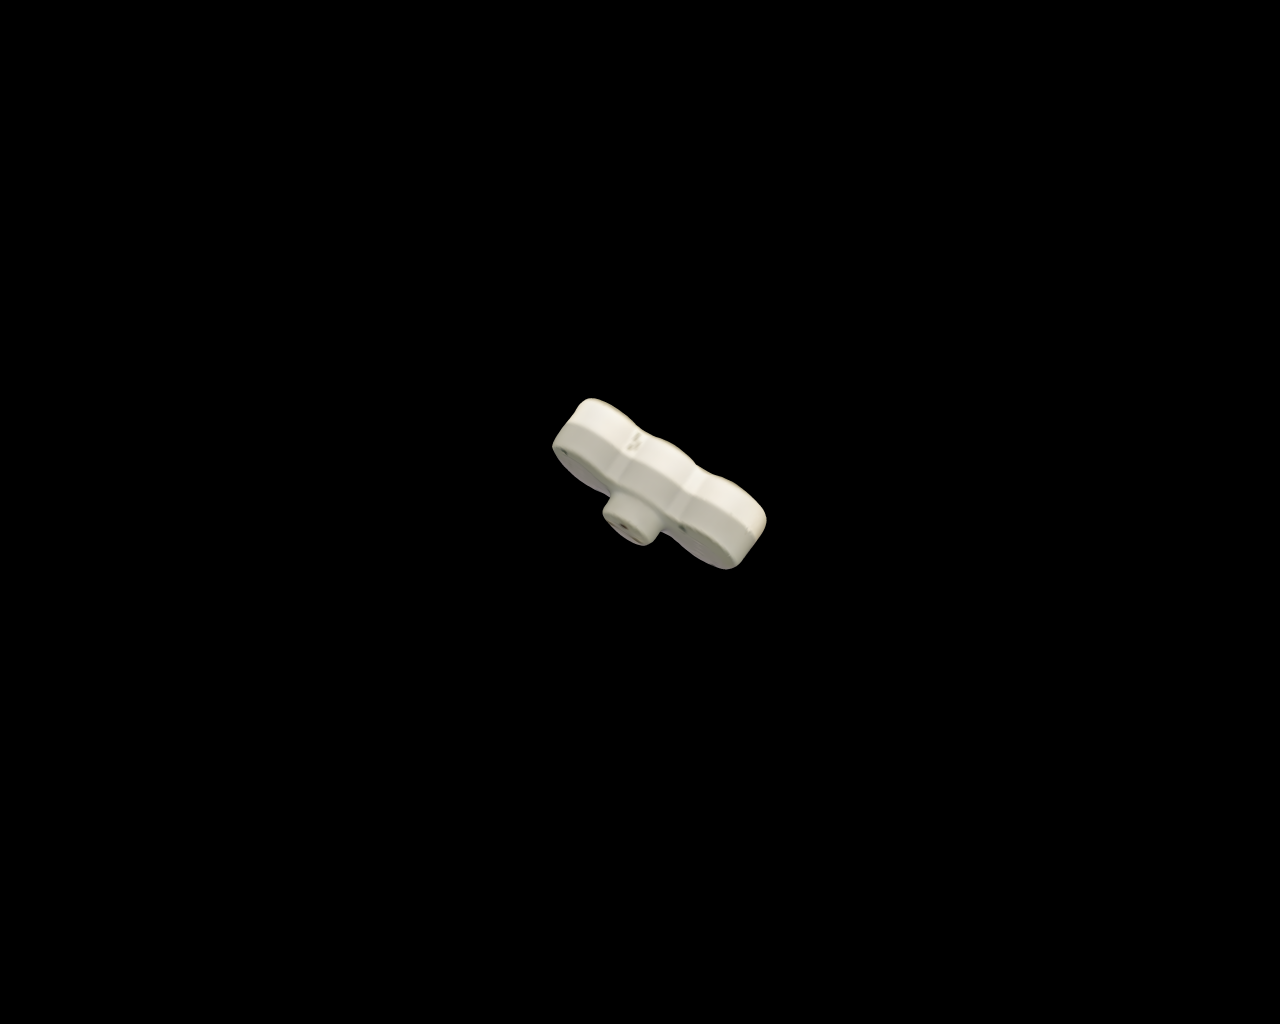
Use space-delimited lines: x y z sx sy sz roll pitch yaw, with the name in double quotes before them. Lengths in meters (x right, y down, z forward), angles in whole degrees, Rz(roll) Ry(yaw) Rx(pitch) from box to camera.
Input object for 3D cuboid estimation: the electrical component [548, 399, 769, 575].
"electrical component" 0.001 -0.003 0.650 0.138 0.074 0.052 33 -16 11
